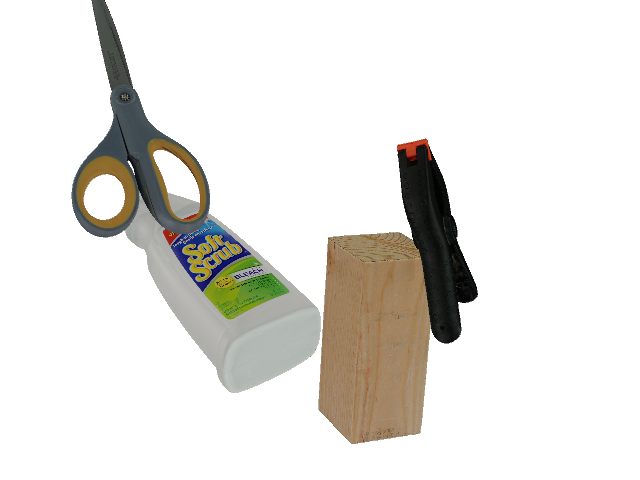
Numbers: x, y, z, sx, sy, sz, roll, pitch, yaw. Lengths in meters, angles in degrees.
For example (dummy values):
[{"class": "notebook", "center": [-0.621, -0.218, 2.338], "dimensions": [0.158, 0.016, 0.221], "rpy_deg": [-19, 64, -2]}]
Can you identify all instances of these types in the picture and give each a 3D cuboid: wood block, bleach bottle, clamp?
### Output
[{"class": "wood block", "center": [0.060, 0.104, 1.161], "dimensions": [0.090, 0.206, 0.091], "rpy_deg": [-4, 19, -23]}, {"class": "bleach bottle", "center": [-0.110, 0.028, 0.958], "dimensions": [0.102, 0.068, 0.251], "rpy_deg": [-22, 43, -30]}, {"class": "clamp", "center": [0.098, 0.002, 0.918], "dimensions": [0.039, 0.171, 0.120], "rpy_deg": [-17, 19, 15]}]

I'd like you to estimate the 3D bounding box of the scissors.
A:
[{"class": "scissors", "center": [-0.145, -0.080, 0.712], "dimensions": [0.096, 0.202, 0.016], "rpy_deg": [-26, -22, -21]}]
